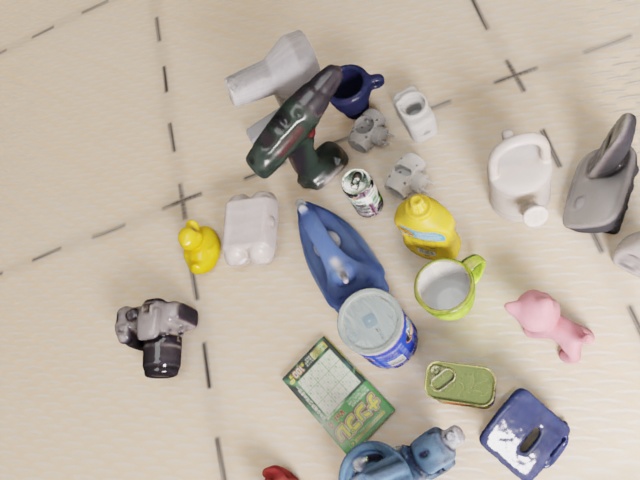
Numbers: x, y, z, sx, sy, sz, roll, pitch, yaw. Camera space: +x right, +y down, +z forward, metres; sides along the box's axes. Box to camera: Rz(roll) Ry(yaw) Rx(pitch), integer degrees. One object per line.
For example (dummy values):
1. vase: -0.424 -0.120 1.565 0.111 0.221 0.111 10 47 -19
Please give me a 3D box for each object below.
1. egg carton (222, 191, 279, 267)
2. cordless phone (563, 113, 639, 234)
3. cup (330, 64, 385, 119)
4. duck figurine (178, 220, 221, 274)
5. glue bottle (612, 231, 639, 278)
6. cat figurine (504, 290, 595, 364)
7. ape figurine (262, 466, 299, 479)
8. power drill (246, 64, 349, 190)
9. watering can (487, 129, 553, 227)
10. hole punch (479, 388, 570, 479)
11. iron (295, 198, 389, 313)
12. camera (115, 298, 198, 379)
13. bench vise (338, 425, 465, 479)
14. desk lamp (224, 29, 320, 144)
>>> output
1. egg carton: -0.131 -0.022 1.103 0.107 0.069 0.150 -7 67 17
2. cordless phone: 0.432 -0.098 0.871 0.094 0.185 0.148 13 74 23
3. cup: 0.075 -0.284 1.121 0.117 0.095 0.091 -11 66 15
4. duck figurine: -0.245 0.010 1.121 0.077 0.086 0.104 -9 67 16
5. glue bottle: 0.471 0.011 0.821 0.078 0.173 0.037 34 83 27
6. cat figurine: 0.343 0.120 0.853 0.127 0.118 0.067 33 83 27
7. ape figurine: -0.072 0.399 0.903 0.076 0.092 0.078 3 70 21
8. power drill: -0.023 -0.187 1.052 0.229 0.209 0.075 -44 62 -1
9. watering can: 0.320 -0.104 0.907 0.101 0.194 0.172 -35 62 4
10. hole punch: 0.296 0.280 0.822 0.100 0.091 0.109 38 85 28
11. iron: 0.009 0.004 1.003 0.118 0.142 0.257 -35 62 4
12. camera: -0.312 0.186 1.066 0.143 0.101 0.137 -10 66 15
13. bench vise: 0.097 0.316 0.804 0.121 0.220 0.207 38 85 28
14. desk lamp: -0.079 -0.275 1.104 0.203 0.214 0.117 -32 62 5
